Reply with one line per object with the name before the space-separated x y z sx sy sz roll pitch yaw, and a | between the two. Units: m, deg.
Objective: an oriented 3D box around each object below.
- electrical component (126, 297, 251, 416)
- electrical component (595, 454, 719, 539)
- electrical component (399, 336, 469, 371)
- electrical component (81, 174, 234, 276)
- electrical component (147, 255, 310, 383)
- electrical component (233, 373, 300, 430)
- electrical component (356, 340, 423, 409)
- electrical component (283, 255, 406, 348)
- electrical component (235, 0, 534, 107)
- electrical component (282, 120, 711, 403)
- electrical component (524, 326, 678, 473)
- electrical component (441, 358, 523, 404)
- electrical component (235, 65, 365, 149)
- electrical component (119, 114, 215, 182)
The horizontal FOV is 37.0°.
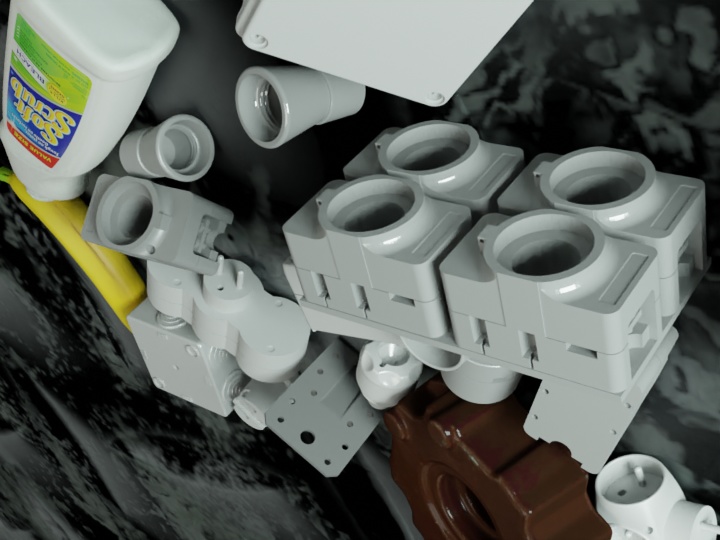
electrical component | -0.135 0.064 0.873 0.100 0.048 0.099 17 138 32
electrical component | 0.190 0.158 0.654 0.079 0.044 0.077 5 130 42
electrical component | 0.074 0.024 0.599 0.079 0.077 0.043 29 143 19
electrical component | -0.145 -0.033 0.751 0.089 0.050 0.056 13 175 31
electrical component | -0.096 0.017 0.782 0.138 0.052 0.073 34 144 15
electrical component | -0.073 0.098 0.849 0.040 0.046 0.040 26 142 23
electrical component | 0.018 0.073 0.735 0.043 0.043 0.062 33 145 15
electrical component | 0.000 0.000 0.661 0.096 0.061 0.061 7 131 41
electrical component | 0.014 -0.134 0.472 0.109 0.056 0.108 14 150 -19
electrical component | 0.066 -0.015 0.542 0.186 0.105 0.060 15 136 34
electrical component | 0.134 0.060 0.596 0.050 0.055 0.089 31 143 17
electrical component | 0.075 0.047 0.644 0.055 0.055 0.047 30 147 18
electrical component | -0.029 -0.095 0.587 0.044 0.065 0.044 25 126 40
electrical component | -0.134 -0.080 0.729 0.065 0.044 0.044 1 128 50
